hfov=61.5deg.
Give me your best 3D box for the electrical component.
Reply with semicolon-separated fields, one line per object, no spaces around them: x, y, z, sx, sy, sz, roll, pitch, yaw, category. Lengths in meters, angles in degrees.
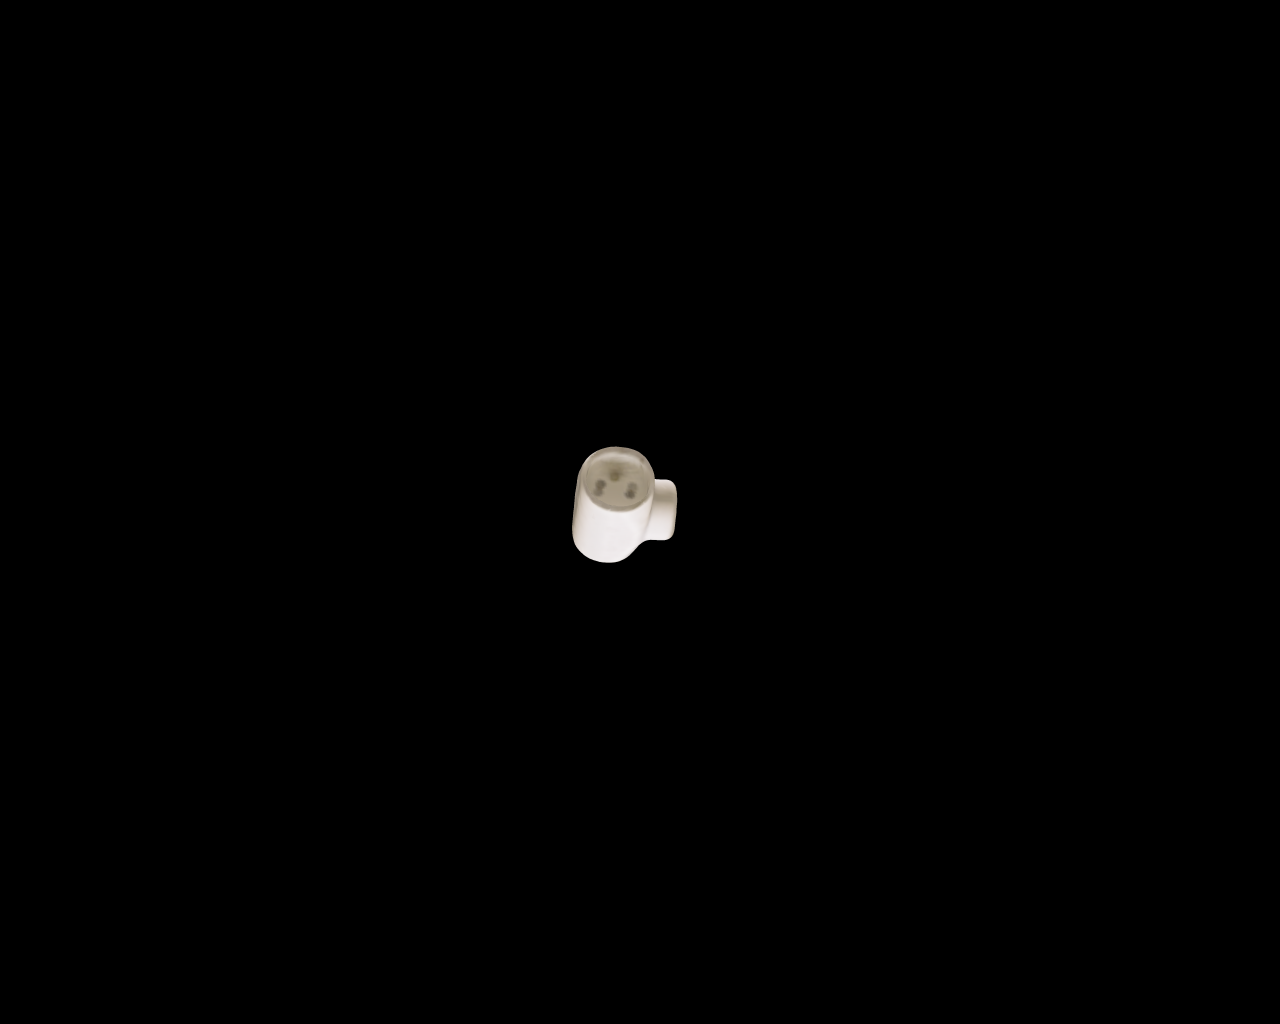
0.001;-0.003;0.650;0.079;0.044;0.077;3;-26;-7;electrical component
